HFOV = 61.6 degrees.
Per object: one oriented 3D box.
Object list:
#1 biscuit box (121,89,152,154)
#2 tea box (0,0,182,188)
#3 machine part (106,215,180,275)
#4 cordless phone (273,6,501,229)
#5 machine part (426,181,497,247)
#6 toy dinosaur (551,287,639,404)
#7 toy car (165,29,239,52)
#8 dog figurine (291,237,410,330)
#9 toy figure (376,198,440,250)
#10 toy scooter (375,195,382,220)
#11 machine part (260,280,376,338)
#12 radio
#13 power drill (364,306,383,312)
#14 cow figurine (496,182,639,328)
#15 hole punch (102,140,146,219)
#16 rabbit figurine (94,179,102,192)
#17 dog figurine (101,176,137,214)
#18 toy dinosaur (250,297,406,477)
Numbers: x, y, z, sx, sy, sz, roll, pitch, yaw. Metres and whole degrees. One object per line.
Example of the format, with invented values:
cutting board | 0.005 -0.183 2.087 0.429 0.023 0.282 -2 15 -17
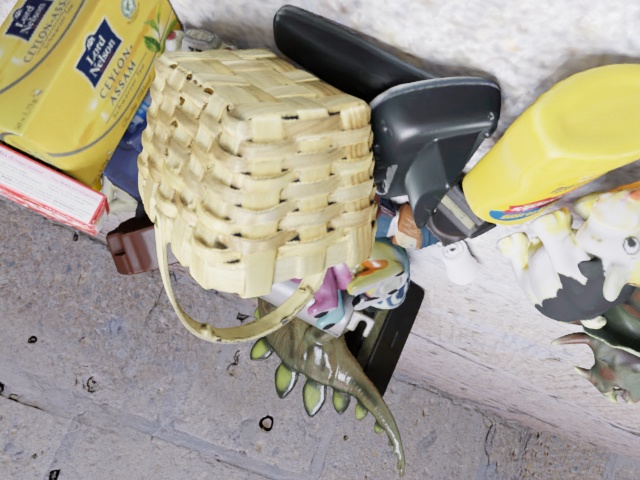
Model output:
biscuit box | -0.184 -0.131 0.533 0.203 0.059 0.062 38 175 41
tea box | -0.187 -0.139 0.420 0.068 0.169 0.098 21 167 12
machine part | -0.177 -0.017 0.675 0.179 0.179 0.056 3 117 52
cordless phone | 0.039 -0.102 0.437 0.184 0.089 0.146 32 167 7
machine part | 0.140 -0.028 0.559 0.084 0.039 0.138 42 175 15
toy dinosaur | 0.295 0.027 0.422 0.192 0.131 0.404 16 158 23
toy car | -0.089 -0.130 0.528 0.074 0.056 0.201 20 166 12
dog figurine | -0.002 -0.002 0.739 0.219 0.191 0.108 62 -177 20
toy figure | 0.083 -0.023 0.659 0.155 0.057 0.064 19 -169 7
toy scooter | 0.014 -0.047 0.550 0.135 0.075 0.183 55 171 19
machine part | -0.029 0.075 0.808 0.243 0.079 0.079 27 166 3
radio | 0.094 0.175 1.014 0.073 0.229 0.131 33 167 -33
power drill | 0.017 0.047 0.931 0.207 0.086 0.232 36 180 -20
cow figurine | 0.198 0.018 0.391 0.068 0.098 0.167 -19 170 -4
hole punch | -0.225 -0.115 0.657 0.116 0.142 0.092 28 166 30
rabbit figurine | -0.369 -0.137 0.728 0.122 0.162 0.173 23 -172 6
dog figurine | -0.272 -0.097 0.902 0.190 0.121 0.172 1 157 -29
toy dinosaur | -0.005 0.191 0.937 0.105 0.198 0.472 2 -151 -49
